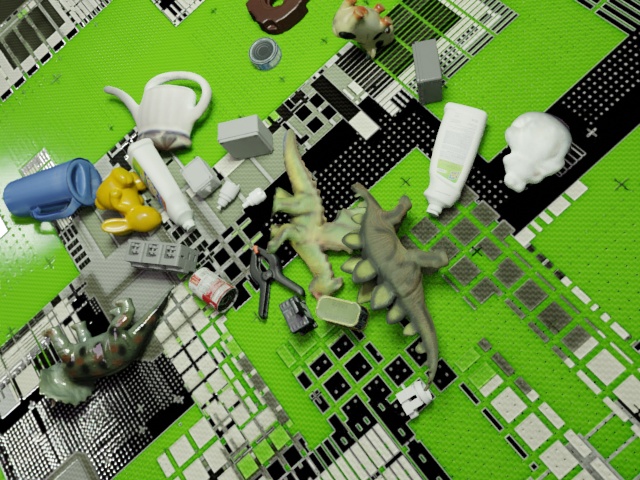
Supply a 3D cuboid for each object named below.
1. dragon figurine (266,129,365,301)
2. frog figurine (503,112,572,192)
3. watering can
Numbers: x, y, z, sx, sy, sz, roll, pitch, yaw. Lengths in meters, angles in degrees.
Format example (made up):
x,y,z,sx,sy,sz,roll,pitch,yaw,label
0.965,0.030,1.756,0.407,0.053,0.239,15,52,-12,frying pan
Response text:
x,y,z,sx,sy,sz,roll,pitch,yaw,label
0.004,-0.060,1.197,0.243,0.121,0.415,8,78,1,dragon figurine
0.440,-0.185,1.079,0.160,0.121,0.138,-43,87,-11,frog figurine
-0.450,-0.344,1.394,0.347,0.103,0.227,-1,76,19,watering can
